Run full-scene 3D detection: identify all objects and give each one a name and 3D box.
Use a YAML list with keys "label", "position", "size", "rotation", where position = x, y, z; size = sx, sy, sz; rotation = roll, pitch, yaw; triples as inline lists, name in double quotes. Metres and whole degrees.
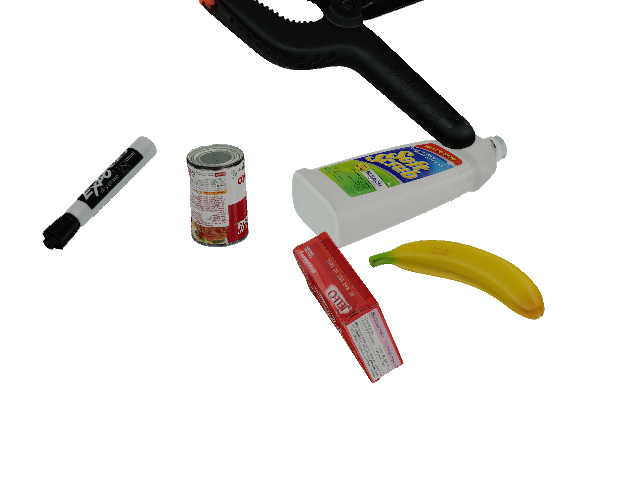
- label: "bleach bottle"
  position: [0.099, -0.073, 1.213]
  size: [0.250, 0.068, 0.103]
  rotation: [-22, 44, -23]
- label: "gelatin box"
  position: [0.019, 0.046, 0.731]
  size: [0.030, 0.073, 0.089]
  rotation: [-32, -36, -4]
- label: "soup can"
  position: [-0.120, -0.053, 1.239]
  size: [0.068, 0.102, 0.068]
  rotation: [-1, 28, 0]
- label: "marker"
  position: [-0.167, -0.036, 0.809]
  size: [0.020, 0.020, 0.121]
  rotation: [0, 41, 43]
- label: "clamp"
  position: [0.020, -0.144, 0.737]
  size: [0.210, 0.164, 0.036]
  rotation: [6, -27, -8]
- label: "banana"
  position: [0.143, 0.034, 1.036]
  size: [0.198, 0.037, 0.069]
  rotation: [15, 44, 40]
